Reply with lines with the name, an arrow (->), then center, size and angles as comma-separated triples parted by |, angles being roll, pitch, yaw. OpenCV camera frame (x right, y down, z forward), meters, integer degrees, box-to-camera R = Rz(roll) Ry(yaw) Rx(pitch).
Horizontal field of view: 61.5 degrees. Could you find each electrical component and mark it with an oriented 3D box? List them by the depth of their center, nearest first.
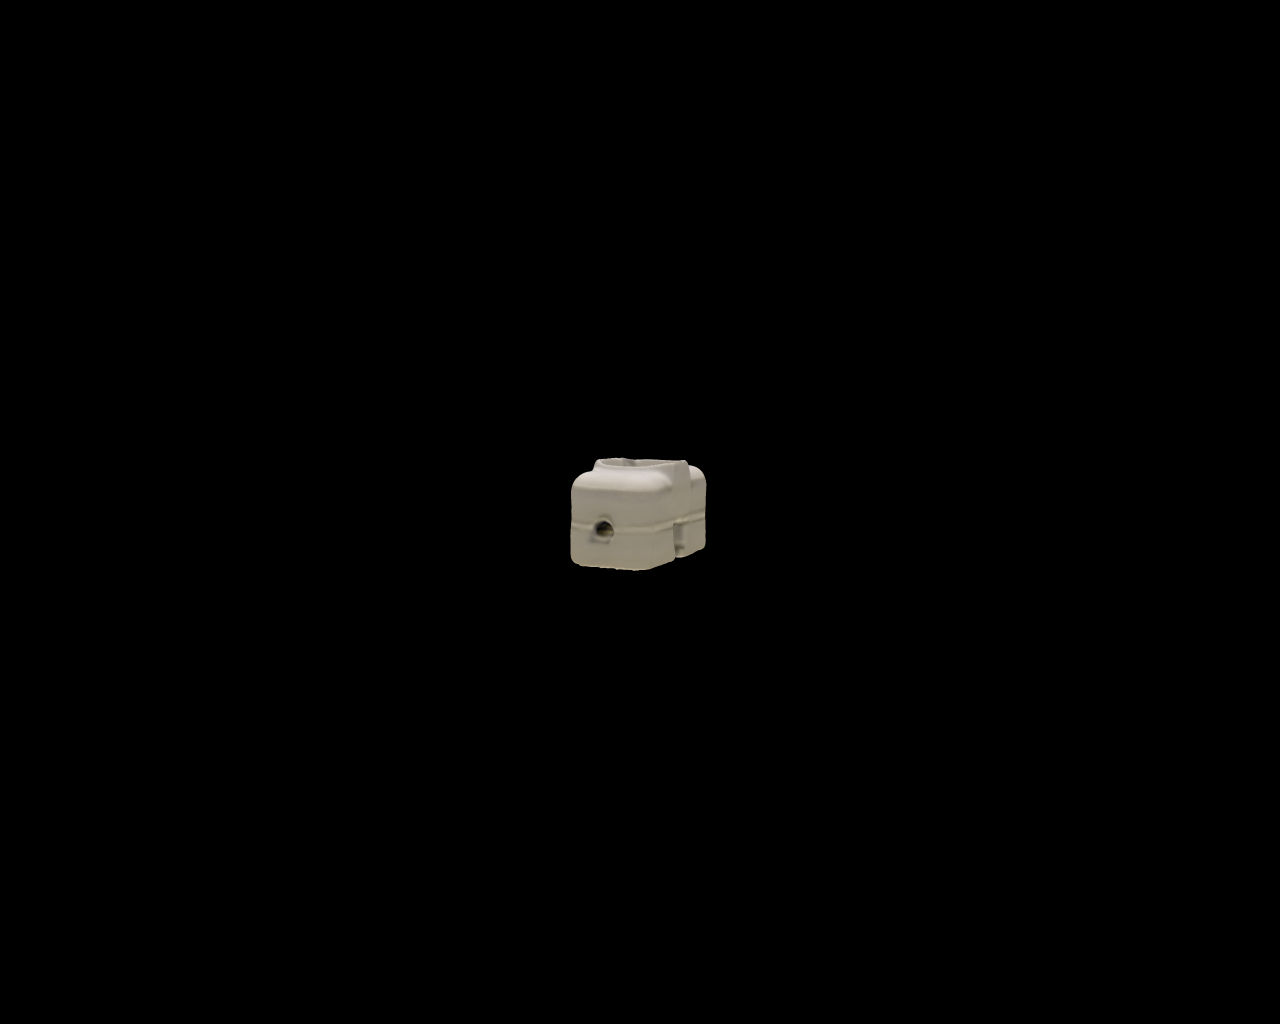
electrical component -> 0.001, -0.003, 0.650 | 0.054, 0.059, 0.095 | 4, 8, 28
